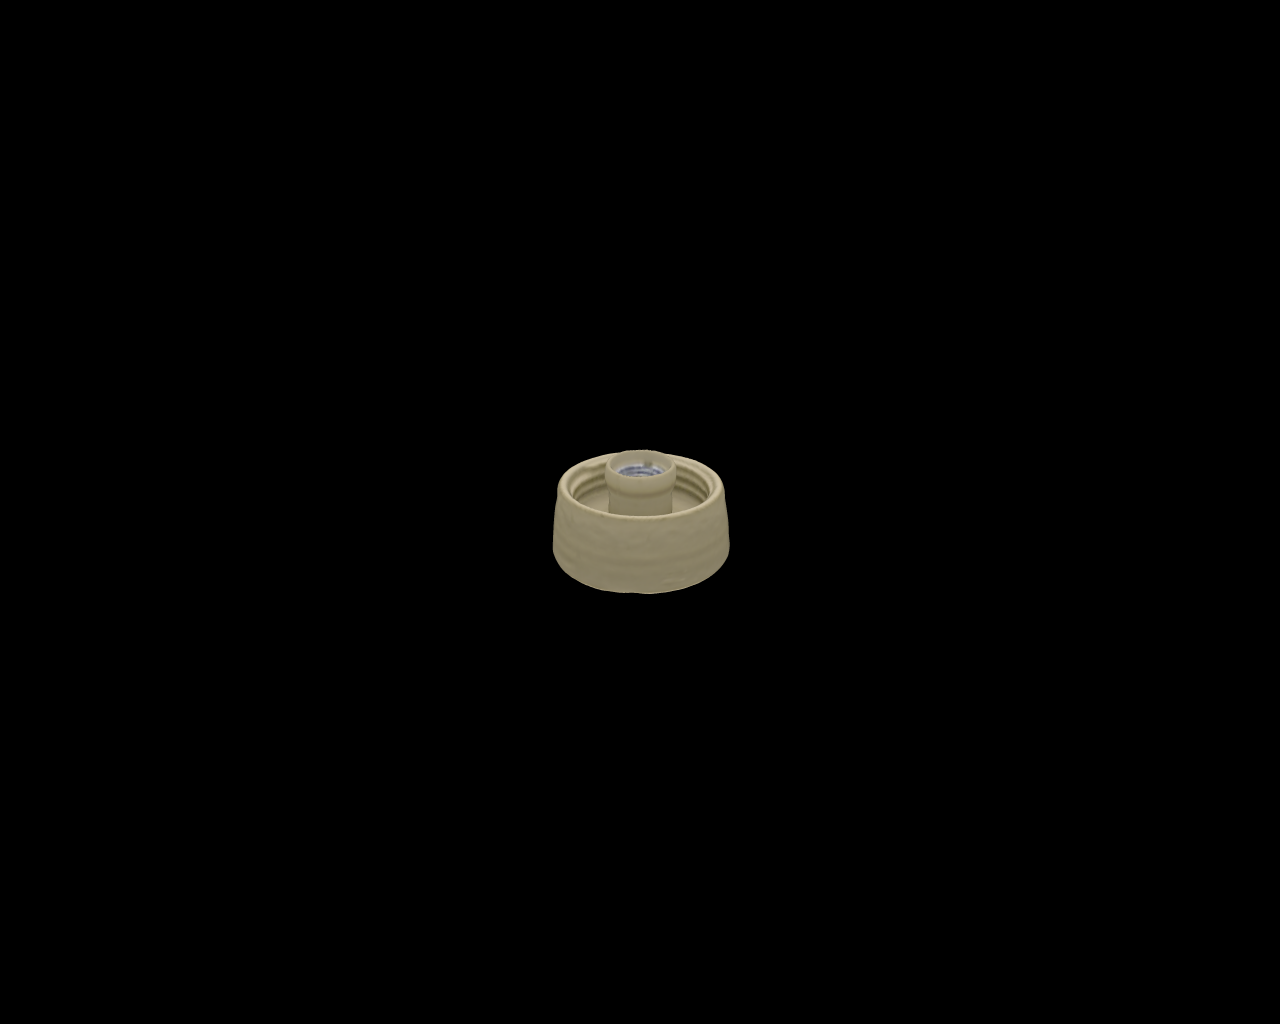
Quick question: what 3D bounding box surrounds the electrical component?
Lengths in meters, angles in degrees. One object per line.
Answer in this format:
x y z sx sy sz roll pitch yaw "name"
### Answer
0.001 -0.003 0.650 0.108 0.060 0.108 0 26 0 "electrical component"
